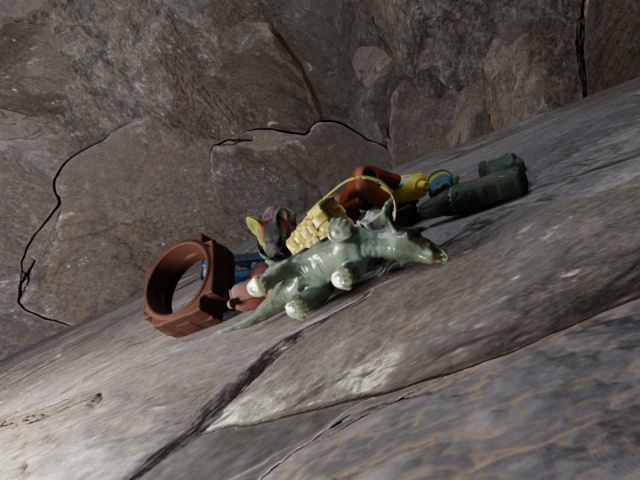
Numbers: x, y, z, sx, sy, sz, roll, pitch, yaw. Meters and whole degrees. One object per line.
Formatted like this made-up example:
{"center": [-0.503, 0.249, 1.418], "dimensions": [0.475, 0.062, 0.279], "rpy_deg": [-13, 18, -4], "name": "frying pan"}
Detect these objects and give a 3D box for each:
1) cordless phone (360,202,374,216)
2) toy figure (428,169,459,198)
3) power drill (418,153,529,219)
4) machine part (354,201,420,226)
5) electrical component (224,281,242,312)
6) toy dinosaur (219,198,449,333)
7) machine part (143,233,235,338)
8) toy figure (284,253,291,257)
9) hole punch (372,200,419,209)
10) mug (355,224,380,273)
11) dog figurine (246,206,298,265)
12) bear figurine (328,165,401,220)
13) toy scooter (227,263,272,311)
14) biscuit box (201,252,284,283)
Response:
{"center": [0.117, -0.095, 1.446], "dimensions": [0.184, 0.089, 0.146], "rpy_deg": [-40, -17, 30], "name": "cordless phone"}
{"center": [0.306, -0.128, 1.326], "dimensions": [0.082, 0.089, 0.180], "rpy_deg": [-3, 9, 13], "name": "toy figure"}
{"center": [0.346, -0.118, 1.168], "dimensions": [0.232, 0.086, 0.207], "rpy_deg": [-16, 7, 41], "name": "power drill"}
{"center": [0.163, -0.046, 1.336], "dimensions": [0.179, 0.056, 0.179], "rpy_deg": [-23, 8, 3], "name": "machine part"}
{"center": [-0.197, 0.131, 1.260], "dimensions": [0.119, 0.047, 0.075], "rpy_deg": [-22, 6, 9], "name": "electrical component"}
{"center": [0.011, 0.049, 0.928], "dimensions": [0.405, 0.131, 0.192], "rpy_deg": [-26, -7, 27], "name": "toy dinosaur"}
{"center": [-0.292, 0.099, 1.189], "dimensions": [0.201, 0.087, 0.201], "rpy_deg": [-22, 52, 22], "name": "machine part"}
{"center": [-0.143, 0.072, 1.485], "dimensions": [0.154, 0.057, 0.064], "rpy_deg": [-21, 11, -11], "name": "toy figure"}
{"center": [0.210, -0.100, 1.546], "dimensions": [0.116, 0.092, 0.142], "rpy_deg": [-56, 16, -8], "name": "hole punch"}
{"center": [0.055, 0.038, 1.028], "dimensions": [0.107, 0.080, 0.110], "rpy_deg": [-32, 42, 6], "name": "mug"}
{"center": [-0.106, -0.030, 1.233], "dimensions": [0.108, 0.191, 0.219], "rpy_deg": [-14, -27, 1], "name": "dog figurine"}
{"center": [0.091, -0.089, 1.302], "dimensions": [0.195, 0.132, 0.120], "rpy_deg": [-53, 18, 47], "name": "bear figurine"}
{"center": [-0.133, 0.103, 1.136], "dimensions": [0.135, 0.075, 0.184], "rpy_deg": [-22, 10, -8], "name": "toy scooter"}
{"center": [-0.191, 0.069, 1.328], "dimensions": [0.202, 0.059, 0.063], "rpy_deg": [-4, 18, -34], "name": "biscuit box"}
